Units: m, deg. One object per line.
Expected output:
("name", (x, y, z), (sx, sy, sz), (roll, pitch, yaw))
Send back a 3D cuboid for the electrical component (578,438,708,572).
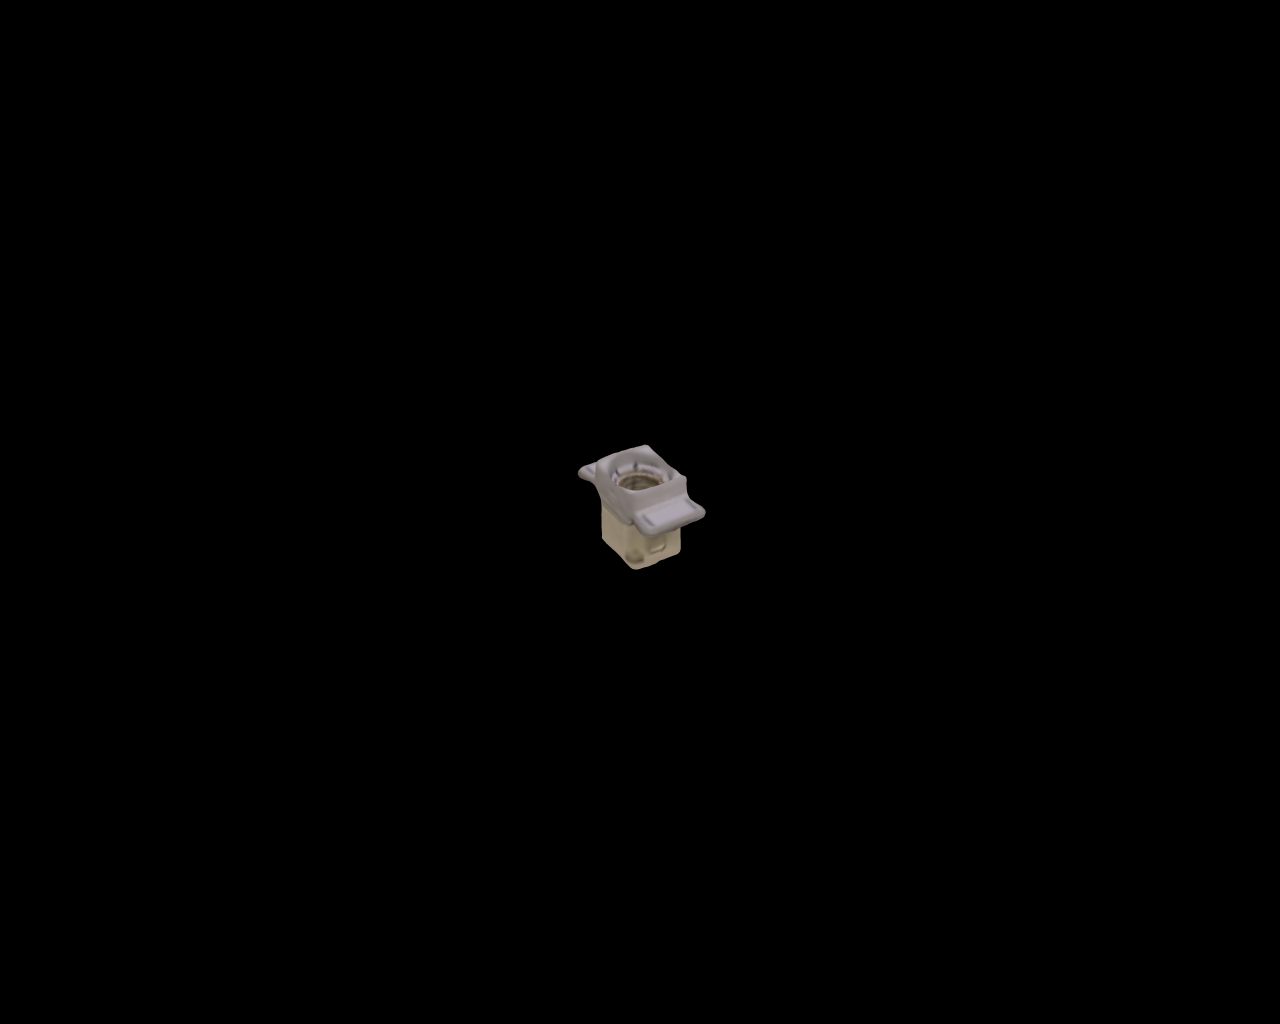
("electrical component", (0.001, -0.003, 0.650), (0.042, 0.063, 0.081), (-20, 41, -25))
